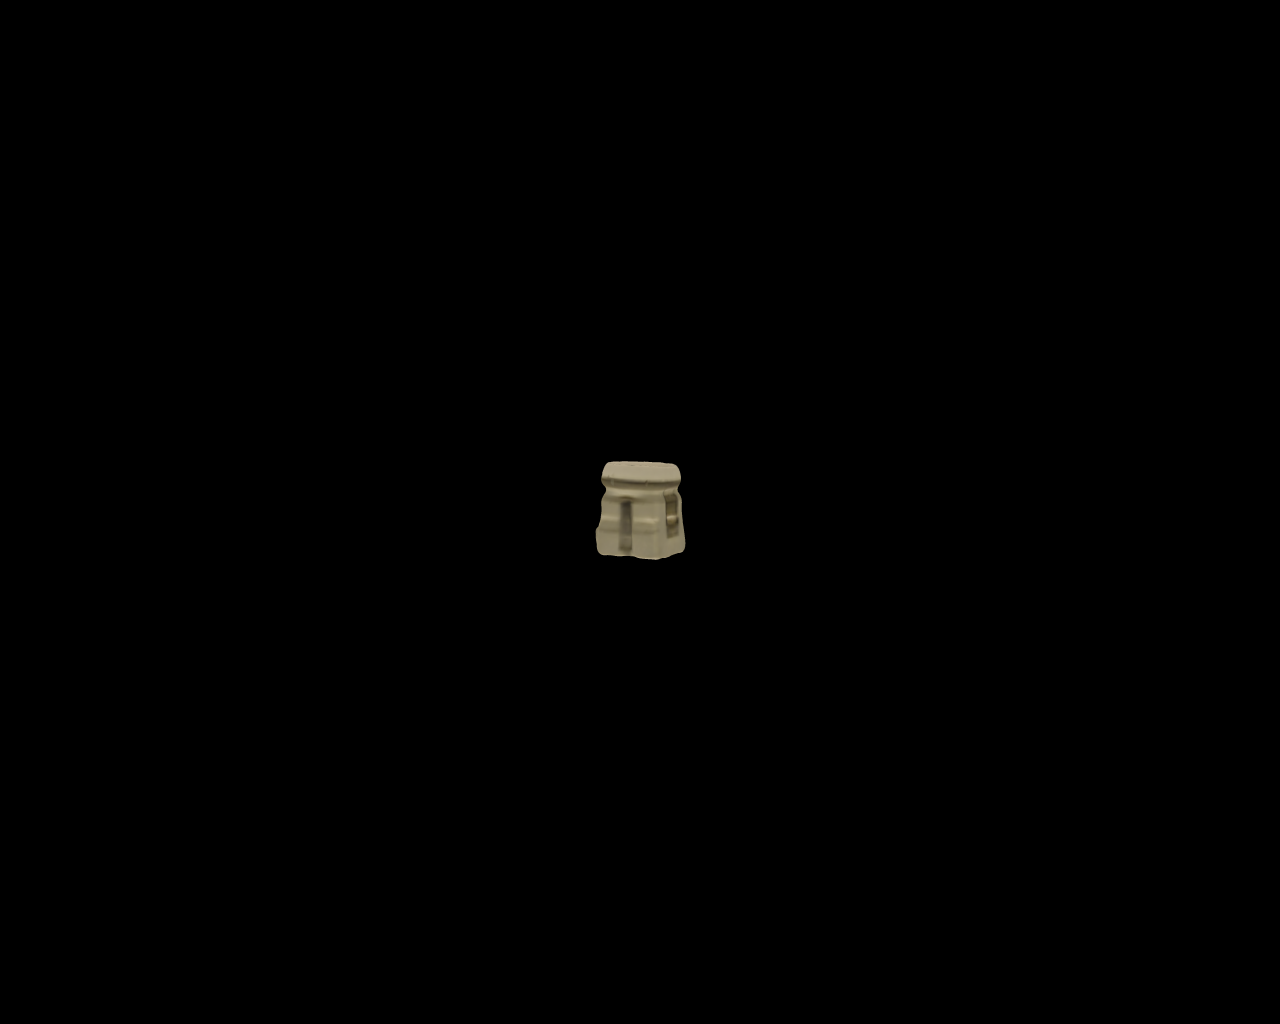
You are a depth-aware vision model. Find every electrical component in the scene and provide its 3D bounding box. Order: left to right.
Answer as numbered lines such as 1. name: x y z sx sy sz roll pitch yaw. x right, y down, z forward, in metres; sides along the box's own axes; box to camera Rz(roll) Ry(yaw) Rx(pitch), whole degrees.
1. electrical component: 0.001 -0.003 0.650 0.066 0.055 0.048 4 8 29
